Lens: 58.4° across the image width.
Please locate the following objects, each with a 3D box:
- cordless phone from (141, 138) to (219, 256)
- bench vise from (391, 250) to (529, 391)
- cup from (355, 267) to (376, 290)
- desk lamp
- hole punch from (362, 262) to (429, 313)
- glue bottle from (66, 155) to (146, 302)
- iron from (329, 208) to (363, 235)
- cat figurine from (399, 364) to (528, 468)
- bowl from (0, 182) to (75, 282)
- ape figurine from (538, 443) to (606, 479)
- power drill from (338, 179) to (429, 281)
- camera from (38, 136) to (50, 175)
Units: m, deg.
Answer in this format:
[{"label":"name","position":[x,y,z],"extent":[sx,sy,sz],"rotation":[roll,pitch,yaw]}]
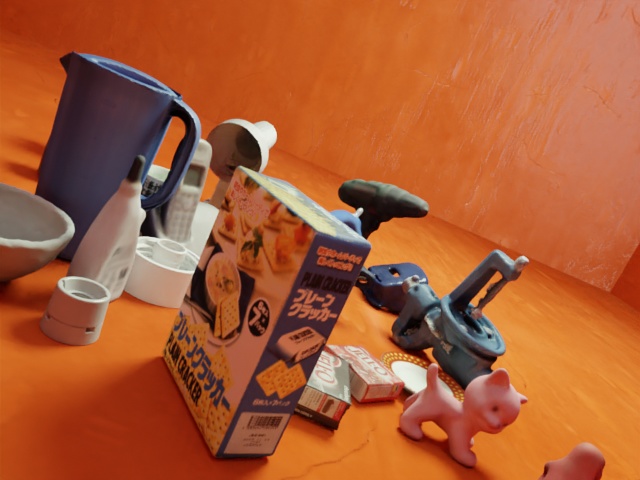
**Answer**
[{"label":"cordless phone","position":[-0.176,-0.053,0.839],"extent":[0.094,0.185,0.148],"rotation":[31,14,28]},{"label":"bench vise","position":[0.209,0.096,0.875],"extent":[0.206,0.220,0.122],"rotation":[31,14,27]},{"label":"cup","position":[0.022,0.069,0.920],"extent":[0.117,0.095,0.092],"rotation":[26,13,6]},{"label":"desk lamp","position":[-0.162,-0.141,1.159],"extent":[0.118,0.213,0.203],"rotation":[26,13,5]},{"label":"hole punch","position":[0.141,0.082,1.097],"extent":[0.101,0.091,0.108],"rotation":[20,13,-18]},{"label":"glue bottle","position":[-0.219,-0.011,0.616],"extent":[0.037,0.173,0.078],"rotation":[27,13,10]},{"label":"iron","position":[0.010,0.004,1.055],"extent":[0.118,0.141,0.259],"rotation":[29,13,20]},{"label":"cat figurine","position":[0.172,0.189,0.662],"extent":[0.127,0.118,0.067],"rotation":[25,13,4]},{"label":"bowl","position":[-0.345,-0.004,0.580],"extent":[0.167,0.075,0.167],"rotation":[23,13,-5]},{"label":"ape figurine","position":[0.275,0.262,0.617],"extent":[0.076,0.092,0.077],"rotation":[19,14,-24]},{"label":"power drill","position":[0.106,-0.026,1.202],"extent":[0.076,0.208,0.228],"rotation":[12,18,-45]},{"label":"camera","position":[-0.374,-0.121,0.942],"extent":[0.144,0.101,0.136],"rotation":[17,15,-32]}]
